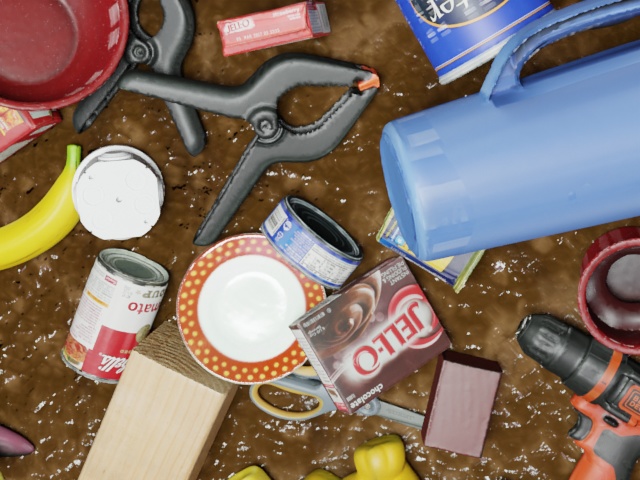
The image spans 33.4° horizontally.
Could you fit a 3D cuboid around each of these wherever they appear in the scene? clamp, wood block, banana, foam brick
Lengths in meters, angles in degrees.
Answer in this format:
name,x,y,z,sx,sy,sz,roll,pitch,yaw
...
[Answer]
name,x,y,z,sx,sy,sz,roll,pitch,yaw
clamp,-0.054,-0.105,0.889,0.210,0.036,0.164,-28,112,9
wood block,-0.151,0.191,0.961,0.090,0.090,0.206,26,106,4
clamp,-0.139,-0.154,0.910,0.120,0.039,0.172,18,112,0
banana,-0.282,-0.010,0.972,0.198,0.037,0.070,-29,72,13
foam brick,0.120,0.139,0.909,0.051,0.053,0.078,13,95,3

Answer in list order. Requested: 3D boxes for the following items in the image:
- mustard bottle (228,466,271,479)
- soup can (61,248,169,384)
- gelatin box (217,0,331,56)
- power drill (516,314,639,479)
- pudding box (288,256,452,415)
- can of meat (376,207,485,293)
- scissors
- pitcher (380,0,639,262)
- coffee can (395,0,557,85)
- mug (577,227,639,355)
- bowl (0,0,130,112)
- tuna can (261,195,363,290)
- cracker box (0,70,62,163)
name,x,y,z,sx,sy,sz,roll,pitch,yaw
mustard bottle,-0.038,0.308,0.982,0.096,0.058,0.191,-37,93,13
soup can,-0.182,0.067,0.951,0.068,0.068,0.102,25,105,4
gelatin box,-0.036,-0.171,0.858,0.073,0.089,0.030,-9,101,13
power drill,0.212,0.174,0.904,0.184,0.057,0.188,31,106,2
pudding box,0.043,0.079,0.901,0.113,0.039,0.090,-32,95,-15
can of meat,0.105,-0.021,0.882,0.084,0.057,0.102,31,105,5
scissors,0.036,0.127,0.950,0.202,0.016,0.096,3,103,10
pitcher,0.171,-0.075,0.785,0.242,0.145,0.149,-15,74,-3
coffee can,0.104,-0.205,0.817,0.103,0.102,0.140,-29,95,15
mug,0.261,0.043,0.853,0.117,0.081,0.093,38,106,1
bowl,-0.239,-0.177,0.868,0.162,0.055,0.162,3,81,-18
tuna can,-0.006,0.001,0.893,0.086,0.086,0.034,39,104,0
cracker box,-0.359,-0.118,0.943,0.214,0.072,0.164,-31,94,17
